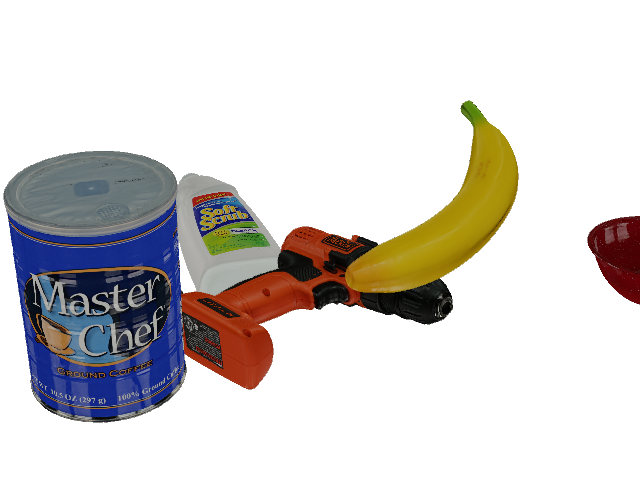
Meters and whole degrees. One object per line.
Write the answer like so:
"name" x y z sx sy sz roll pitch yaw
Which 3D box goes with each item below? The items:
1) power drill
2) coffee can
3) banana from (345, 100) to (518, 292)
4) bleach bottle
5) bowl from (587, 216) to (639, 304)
"power drill" -0.010 0.054 0.878 0.187 0.057 0.185 -24 29 -37
"coffee can" -0.139 0.028 0.674 0.103 0.140 0.103 1 29 -1
"banana" 0.089 -0.020 0.731 0.070 0.037 0.197 24 50 16
"bleach bottle" -0.117 -0.009 1.166 0.102 0.068 0.251 -8 30 -20
"bowl" 0.370 0.030 1.160 0.162 0.055 0.162 0 26 0
